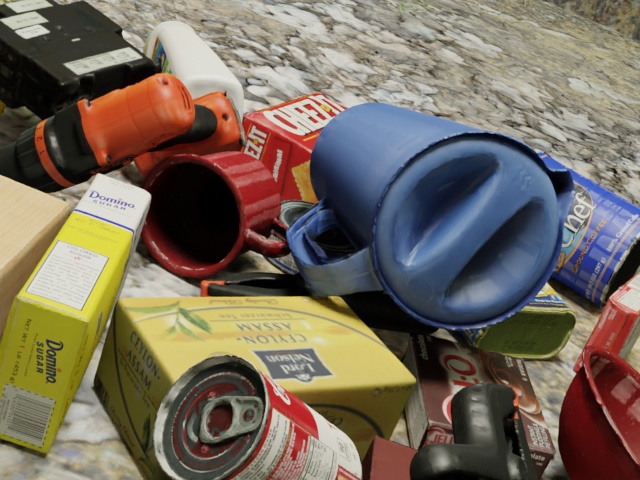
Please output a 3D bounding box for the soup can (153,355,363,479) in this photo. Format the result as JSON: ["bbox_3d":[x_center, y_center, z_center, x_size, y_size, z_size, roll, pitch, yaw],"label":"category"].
[{"bbox_3d":[-0.029,0.111,0.557,0.102,0.068,0.069,44,3,-46],"label":"soup can"}]

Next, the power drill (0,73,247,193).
[{"bbox_3d":[-0.153,-0.073,0.831,0.185,0.057,0.187,-19,0,19],"label":"power drill"}]

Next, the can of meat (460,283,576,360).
[{"bbox_3d":[0.151,0.053,0.889,0.101,0.057,0.084,5,31,-32],"label":"can of meat"}]

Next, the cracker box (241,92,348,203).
[{"bbox_3d":[0.043,-0.062,1.020,0.214,0.072,0.164,29,25,16],"label":"cracker box"}]

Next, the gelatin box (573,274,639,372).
[{"bbox_3d":[0.254,0.075,0.907,0.030,0.073,0.089,31,27,22],"label":"gelatin box"}]

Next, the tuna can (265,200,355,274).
[{"bbox_3d":[-0.006,0.001,0.895,0.086,0.034,0.086,18,25,-9],"label":"tuna can"}]

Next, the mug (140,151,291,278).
[{"bbox_3d":[-0.071,-0.019,0.818,0.117,0.093,0.081,25,19,17],"label":"mug"}]

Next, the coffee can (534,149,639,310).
[{"bbox_3d":[0.244,-0.012,1.041,0.140,0.103,0.102,34,27,25],"label":"coffee can"}]

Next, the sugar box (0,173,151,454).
[{"bbox_3d":[-0.146,0.036,0.636,0.048,0.093,0.176,21,25,-4],"label":"sugar box"}]

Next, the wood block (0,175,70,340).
[{"bbox_3d":[-0.223,0.037,0.577,0.091,0.090,0.206,22,24,-1],"label":"wood block"}]

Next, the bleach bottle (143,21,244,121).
[{"bbox_3d":[-0.136,-0.150,1.044,0.068,0.103,0.251,5,22,-20],"label":"bleach bottle"}]

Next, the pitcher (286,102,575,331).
[{"bbox_3d":[0.059,-0.030,0.787,0.149,0.145,0.243,21,8,-19],"label":"pitcher"}]

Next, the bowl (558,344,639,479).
[{"bbox_3d":[0.206,0.149,0.698,0.162,0.055,0.162,39,23,-21],"label":"bowl"}]

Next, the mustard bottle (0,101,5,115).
[{"bbox_3d":[-0.360,-0.146,0.878,0.191,0.058,0.096,1,39,-39],"label":"mustard bottle"}]

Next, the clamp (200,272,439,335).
[{"bbox_3d":[-0.005,0.041,0.790,0.171,0.039,0.120,5,5,-11],"label":"clamp"}]

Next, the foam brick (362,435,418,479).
[{"bbox_3d":[0.043,0.156,0.591,0.051,0.053,0.078,21,25,-2],"label":"foam brick"}]

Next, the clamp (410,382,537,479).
[{"bbox_3d":[0.102,0.149,0.593,0.164,0.036,0.209,66,17,-8],"label":"clamp"}]

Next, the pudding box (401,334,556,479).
[{"bbox_3d":[0.105,0.116,0.741,0.090,0.039,0.113,16,24,-10],"label":"pudding box"}]
